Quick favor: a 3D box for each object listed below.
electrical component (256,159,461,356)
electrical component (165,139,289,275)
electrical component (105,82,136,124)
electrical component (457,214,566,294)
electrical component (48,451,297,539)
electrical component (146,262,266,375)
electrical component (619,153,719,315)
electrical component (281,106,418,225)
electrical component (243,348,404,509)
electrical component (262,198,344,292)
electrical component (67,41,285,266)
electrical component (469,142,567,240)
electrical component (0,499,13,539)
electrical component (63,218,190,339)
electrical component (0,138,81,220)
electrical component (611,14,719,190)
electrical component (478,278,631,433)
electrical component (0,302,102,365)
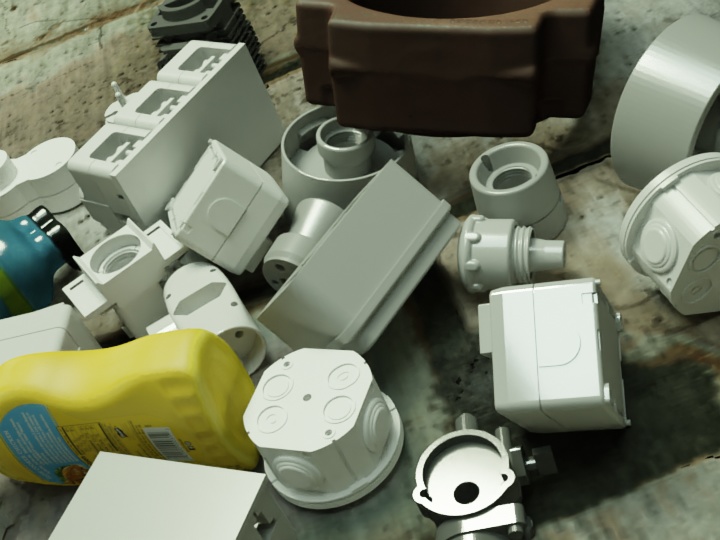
[{"bbox_3d":[0.000,0.000,0.639,0.113,0.057,0.078,-52,5,-28],"label":"electrical component"},{"bbox_3d":[-0.089,-0.043,0.731,0.061,0.061,0.096,-56,19,6],"label":"electrical component"},{"bbox_3d":[-0.177,-0.114,0.855,0.047,0.076,0.065,-27,41,-3],"label":"electrical component"},{"bbox_3d":[0.091,-0.009,0.640,0.062,0.048,0.048,1,46,17],"label":"electrical component"},{"bbox_3d":[-0.115,0.187,0.517,0.105,0.060,0.186,2,47,28],"label":"electrical component"},{"bbox_3d":[-0.108,0.042,0.681,0.079,0.043,0.077,-31,41,-7],"label":"electrical component"},{"bbox_3d":[0.185,-0.018,0.578,0.080,0.080,0.051,-27,46,-3],"label":"electrical component"},{"bbox_3d":[-0.009,-0.072,0.757,0.099,0.064,0.099,-3,45,3],"label":"electrical component"},{"bbox_3d":[-0.020,0.085,0.587,0.080,0.051,0.080,-14,42,12],"label":"electrical component"},{"bbox_3d":[-0.033,-0.013,0.702,0.045,0.045,0.055,6,50,31],"label":"electrical component"},{"bbox_3d":[-0.134,-0.090,0.798,0.062,0.089,0.150,14,53,36],"label":"electrical component"},{"bbox_3d":[0.098,-0.047,0.673,0.055,0.047,0.055,-13,42,12],"label":"electrical component"},{"bbox_3d":[-0.246,0.158,0.625,0.064,0.042,0.081,-11,42,18],"label":"electrical component"},{"bbox_3d":[-0.152,0.009,0.722,0.081,0.063,0.042,-36,41,-14],"label":"electrical component"},{"bbox_3d":[-0.292,-0.071,0.867,0.138,0.073,0.052,-24,41,0],"label":"electrical component"},{"bbox_3d":[0.204,-0.087,0.623,0.108,0.108,0.060,-41,49,-19],"label":"electrical component"},{"bbox_3d":[0.100,0.047,0.543,0.061,0.096,0.061,-7,72,19],"label":"electrical component"},{"bbox_3d":[-0.218,0.066,0.694,0.096,0.061,0.061,-13,42,13],"label":"electrical component"}]
